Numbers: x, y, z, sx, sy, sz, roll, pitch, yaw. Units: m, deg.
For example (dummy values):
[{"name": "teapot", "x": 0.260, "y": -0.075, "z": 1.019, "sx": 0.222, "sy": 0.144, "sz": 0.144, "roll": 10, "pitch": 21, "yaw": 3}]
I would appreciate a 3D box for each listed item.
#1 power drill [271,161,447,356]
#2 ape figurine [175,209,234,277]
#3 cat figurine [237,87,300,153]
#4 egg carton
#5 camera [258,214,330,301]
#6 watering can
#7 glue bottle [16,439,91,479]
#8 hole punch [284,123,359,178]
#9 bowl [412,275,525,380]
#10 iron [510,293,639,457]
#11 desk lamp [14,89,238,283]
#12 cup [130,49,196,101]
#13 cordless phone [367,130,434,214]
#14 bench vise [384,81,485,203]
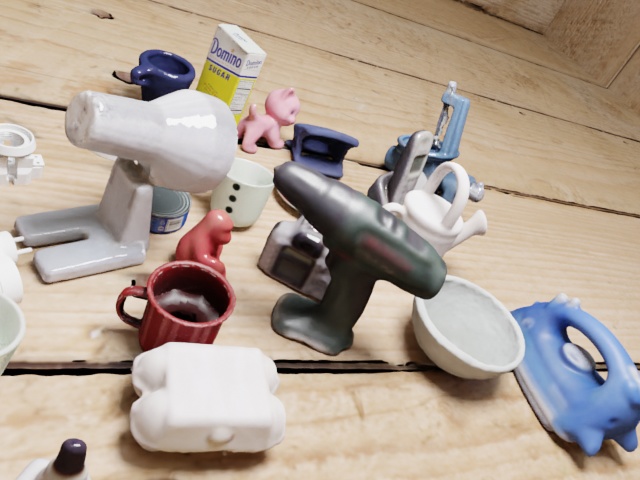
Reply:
[{"name": "power drill", "x": 0.021, "y": 0.034, "z": 0.679, "sx": 0.230, "sy": 0.208, "sz": 0.075, "roll": 23, "pitch": 35, "yaw": -7}, {"name": "ape figurine", "x": -0.136, "y": 0.002, "z": 0.715, "sx": 0.076, "sy": 0.092, "sz": 0.078, "roll": 25, "pitch": 35, "yaw": -4}, {"name": "cat figurine", "x": -0.086, "y": -0.224, "z": 1.012, "sx": 0.067, "sy": 0.117, "sz": 0.128, "roll": 43, "pitch": 38, "yaw": 21}, {"name": "egg carton", "x": -0.108, "y": 0.157, "z": 0.559, "sx": 0.151, "sy": 0.069, "sz": 0.107, "roll": 9, "pitch": 39, "yaw": -25}, {"name": "camera", "x": 0.007, "y": 0.003, "z": 0.803, "sx": 0.143, "sy": 0.100, "sz": 0.137, "roll": 28, "pitch": 35, "yaw": 0}, {"name": "watering can", "x": 0.174, "y": -0.032, "z": 0.878, "sx": 0.173, "sy": 0.194, "sz": 0.100, "roll": -6, "pitch": 47, "yaw": -38}, {"name": "glue bottle", "x": -0.179, "y": 0.182, "z": 0.388, "sx": 0.078, "sy": 0.173, "sz": 0.037, "roll": 28, "pitch": 35, "yaw": 0}, {"name": "hole punch", "x": 0.003, "y": -0.180, "z": 1.039, "sx": 0.109, "sy": 0.091, "sz": 0.101, "roll": 10, "pitch": 39, "yaw": -24}, {"name": "bowl", "x": 0.190, "y": 0.131, "z": 0.787, "sx": 0.168, "sy": 0.074, "sz": 0.167, "roll": 18, "pitch": 36, "yaw": -14}, {"name": "iron", "x": 0.356, "y": 0.161, "z": 0.803, "sx": 0.119, "sy": 0.141, "sz": 0.257, "roll": 6, "pitch": 40, "yaw": -28}, {"name": "desk lamp", "x": -0.215, "y": -0.072, "z": 0.650, "sx": 0.204, "sy": 0.213, "sz": 0.117, "roll": -16, "pitch": 53, "yaw": -45}, {"name": "cup", "x": -0.268, "y": -0.249, "z": 0.941, "sx": 0.091, "sy": 0.095, "sz": 0.118, "roll": 38, "pitch": 36, "yaw": 14}, {"name": "cordless phone", "x": 0.160, "y": -0.104, "z": 0.967, "sx": 0.094, "sy": 0.185, "sz": 0.148, "roll": 43, "pitch": 38, "yaw": 21}, {"name": "bench vise", "x": 0.242, "y": -0.169, "z": 1.074, "sx": 0.207, "sy": 0.219, "sz": 0.122, "roll": 36, "pitch": 36, "yaw": 12}]
